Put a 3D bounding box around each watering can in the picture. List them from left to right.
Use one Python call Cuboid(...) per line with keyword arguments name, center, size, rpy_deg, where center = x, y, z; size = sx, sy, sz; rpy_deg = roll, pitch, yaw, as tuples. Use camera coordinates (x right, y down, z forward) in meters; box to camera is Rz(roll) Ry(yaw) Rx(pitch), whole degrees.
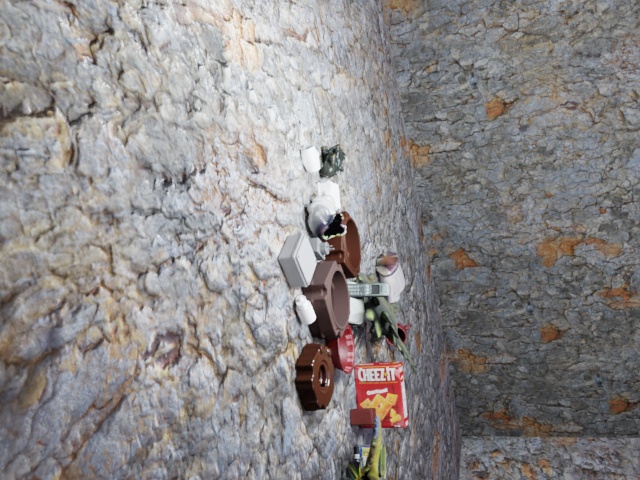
Cuboid(name="watering can", center=(0.317, 0.197, 2.293), size=(0.356, 0.103, 0.220), rpy_deg=(-74, 148, -49))

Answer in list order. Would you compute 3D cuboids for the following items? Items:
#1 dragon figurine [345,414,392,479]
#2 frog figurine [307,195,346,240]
Cuboid(name="dragon figurine", center=(0.166, 0.773, 1.599), size=(0.238, 0.122, 0.417), rpy_deg=(54, 50, -52))
Cuboid(name="frog figurine", center=(0.005, -0.081, 1.614), size=(0.135, 0.122, 0.162), rpy_deg=(39, 10, -50))
